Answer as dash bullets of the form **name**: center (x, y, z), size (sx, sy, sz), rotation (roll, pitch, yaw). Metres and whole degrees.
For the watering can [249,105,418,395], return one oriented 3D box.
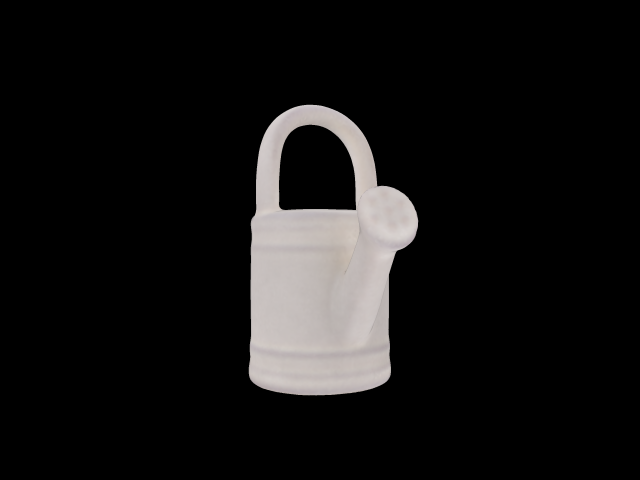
- **watering can**: center (0.006, 0.001, 0.401), size (0.172, 0.194, 0.101), rotation (0, 0, 42)
